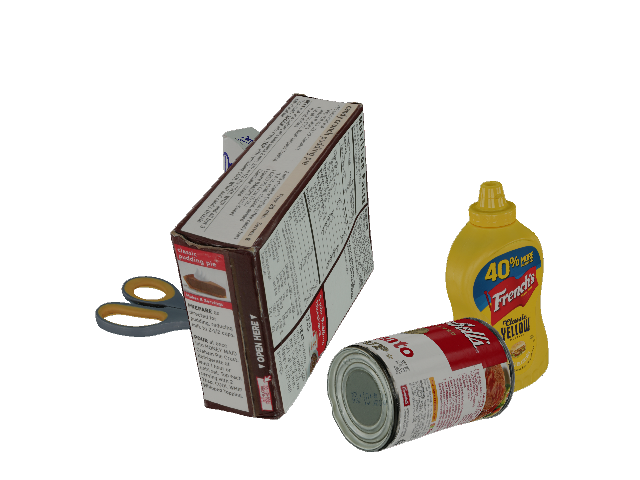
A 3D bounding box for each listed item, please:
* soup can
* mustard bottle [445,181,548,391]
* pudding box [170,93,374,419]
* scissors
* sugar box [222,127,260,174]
[{"bbox_3d":[0.063,0.090,0.675,0.102,0.068,0.069,-9,5,-36],"label":"soup can"},{"bbox_3d":[0.156,0.040,0.950,0.096,0.191,0.058,-17,22,-27],"label":"mustard bottle"},{"bbox_3d":[-0.014,0.005,0.444,0.039,0.090,0.113,8,38,21],"label":"pudding box"},{"bbox_3d":[-0.113,0.068,1.029,0.201,0.016,0.096,3,32,-4],"label":"scissors"},{"bbox_3d":[-0.075,-0.031,1.216,0.048,0.176,0.093,-15,28,-24],"label":"sugar box"}]
